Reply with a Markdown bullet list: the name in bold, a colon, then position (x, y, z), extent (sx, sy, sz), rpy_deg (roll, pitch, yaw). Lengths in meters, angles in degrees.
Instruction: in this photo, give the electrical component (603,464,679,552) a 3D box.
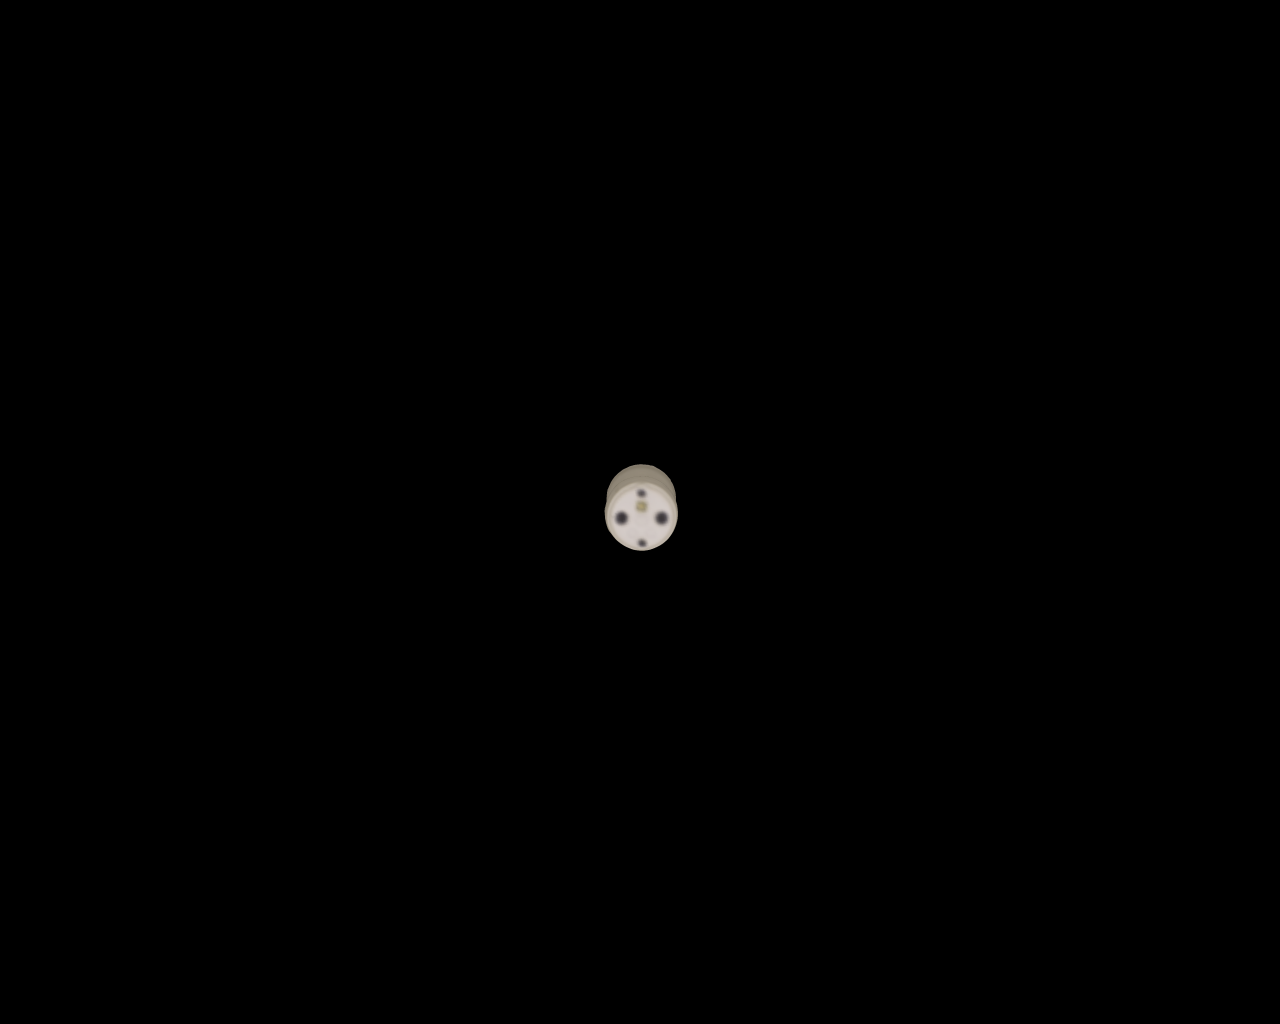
- **electrical component**: position (0.001, -0.003, 0.650), extent (0.045, 0.044, 0.055), rpy_deg (0, 13, 0)
